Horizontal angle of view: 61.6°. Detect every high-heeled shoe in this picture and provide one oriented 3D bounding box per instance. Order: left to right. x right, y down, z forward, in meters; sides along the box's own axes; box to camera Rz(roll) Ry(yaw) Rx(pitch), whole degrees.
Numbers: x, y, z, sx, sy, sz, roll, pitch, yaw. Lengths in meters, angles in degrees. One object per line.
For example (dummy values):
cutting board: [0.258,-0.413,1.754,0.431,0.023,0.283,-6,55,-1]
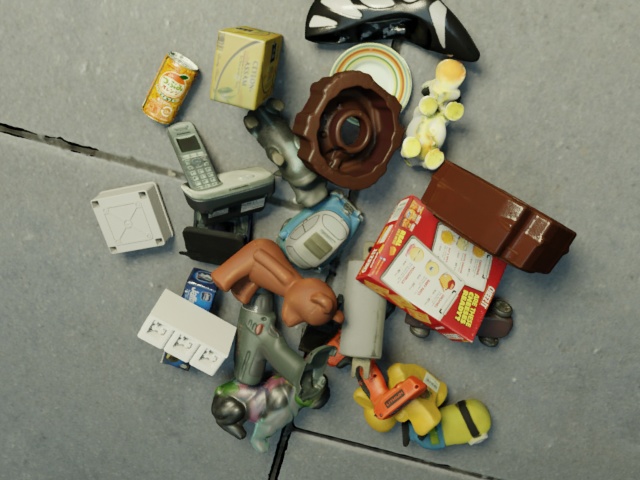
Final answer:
high-heeled shoe: [0.101,-0.298,0.795,0.249,0.086,0.145,38,91,7]

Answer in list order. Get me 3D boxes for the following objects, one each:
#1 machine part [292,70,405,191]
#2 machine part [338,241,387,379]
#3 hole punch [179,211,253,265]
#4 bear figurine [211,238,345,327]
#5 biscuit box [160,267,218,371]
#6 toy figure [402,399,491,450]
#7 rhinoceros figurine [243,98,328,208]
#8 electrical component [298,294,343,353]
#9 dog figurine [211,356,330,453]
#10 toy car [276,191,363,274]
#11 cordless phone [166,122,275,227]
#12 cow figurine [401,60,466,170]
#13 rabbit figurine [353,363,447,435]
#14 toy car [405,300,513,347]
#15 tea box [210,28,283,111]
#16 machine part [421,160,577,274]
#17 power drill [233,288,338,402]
machine part: [0.044,-0.166,0.822,0.179,0.056,0.179,-8,108,-26]
machine part: [0.079,0.122,0.954,0.079,0.079,0.243,5,82,2]
hole punch: [-0.179,-0.013,0.960,0.142,0.092,0.115,8,146,-3]
bear figurine: [-0.063,0.090,0.889,0.132,0.120,0.196,-44,65,-3]
biscuit box: [-0.249,0.154,1.041,0.059,0.063,0.202,20,114,-6]
toy figure: [0.255,0.375,1.090,0.180,0.082,0.089,-8,115,10]
rhinoceros figurine: [-0.056,-0.137,0.877,0.073,0.112,0.190,-37,94,-15]
electrical component: [0.002,0.152,1.014,0.048,0.075,0.119,19,117,-4]
dog figurine: [-0.090,0.299,1.071,0.191,0.108,0.219,36,107,-8]
toy car: [-0.002,-0.003,0.933,0.161,0.103,0.109,-38,107,20]
cordless phone: [-0.170,-0.127,0.902,0.146,0.088,0.184,-18,70,-23]
cow figurine: [0.180,-0.196,0.850,0.068,0.098,0.167,21,95,-2]
rabbit figurine: [0.141,0.323,1.061,0.162,0.122,0.173,32,131,-7]
toy car: [0.259,0.145,1.004,0.202,0.053,0.089,7,124,-3]
tea box: [-0.105,-0.258,0.793,0.068,0.170,0.098,14,115,-1]
machine part: [0.271,-0.033,0.827,0.202,0.201,0.087,38,107,36]
power drill: [-0.073,0.178,0.974,0.208,0.086,0.231,24,103,29]
